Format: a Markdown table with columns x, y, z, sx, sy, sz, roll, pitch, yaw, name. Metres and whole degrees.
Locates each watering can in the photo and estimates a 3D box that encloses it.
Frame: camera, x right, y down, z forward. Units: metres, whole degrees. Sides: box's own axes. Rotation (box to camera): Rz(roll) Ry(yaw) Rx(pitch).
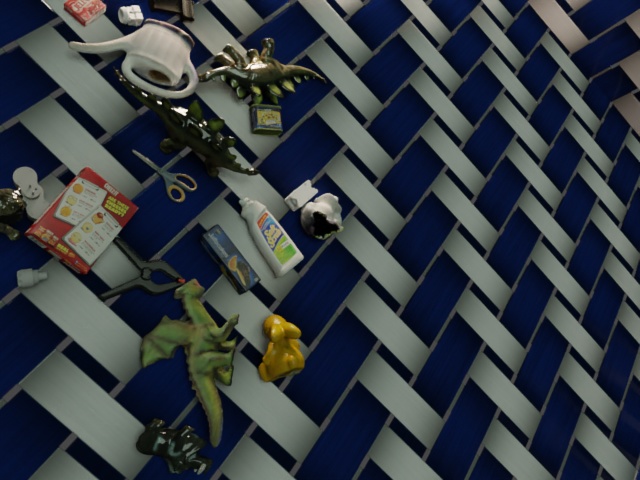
| x | y | z | sx | sy | sz | roll | pitch | yaw | name |
| --- | --- | --- | --- | --- | --- | --- | --- | --- | --- |
| -0.506 | -0.542 | 1.477 | 0.346 | 0.103 | 0.228 | 23 | 64 | -21 | watering can |

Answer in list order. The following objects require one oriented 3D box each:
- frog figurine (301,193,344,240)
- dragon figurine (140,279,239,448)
| x | y | z | sx | sy | sz | roll | pitch | yaw | name |
| --- | --- | --- | --- | --- | --- | --- | --- | --- | --- |
| 0.005 | -0.081 | 1.616 | 0.137 | 0.120 | 0.163 | 15 | 32 | -14 | frog figurine |
| -0.335 | 0.297 | 1.319 | 0.242 | 0.120 | 0.418 | 10 | 66 | -9 | dragon figurine |
